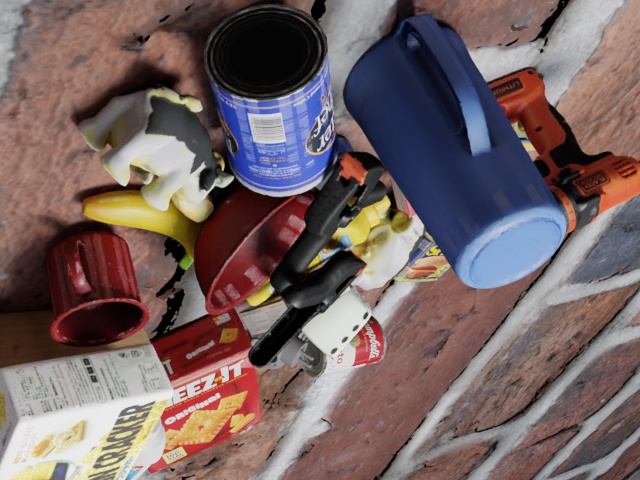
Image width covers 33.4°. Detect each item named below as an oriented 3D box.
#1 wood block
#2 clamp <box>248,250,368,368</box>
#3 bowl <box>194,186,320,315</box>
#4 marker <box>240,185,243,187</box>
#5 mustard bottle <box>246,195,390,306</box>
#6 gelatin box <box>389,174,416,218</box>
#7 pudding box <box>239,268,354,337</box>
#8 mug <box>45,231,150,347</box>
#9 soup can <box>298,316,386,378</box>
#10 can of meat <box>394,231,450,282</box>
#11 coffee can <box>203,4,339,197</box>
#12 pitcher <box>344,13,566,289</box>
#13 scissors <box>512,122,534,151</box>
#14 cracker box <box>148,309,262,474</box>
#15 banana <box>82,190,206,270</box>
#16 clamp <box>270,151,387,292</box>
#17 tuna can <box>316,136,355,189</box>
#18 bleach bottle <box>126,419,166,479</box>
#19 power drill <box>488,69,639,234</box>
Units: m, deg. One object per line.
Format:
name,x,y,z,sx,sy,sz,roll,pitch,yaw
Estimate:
wood block,-0.282,0.132,1.092,0.205,0.090,0.091,-2,140,-42
clamp,-0.011,0.066,1.117,0.171,0.039,0.120,-30,163,-52
bowl,-0.072,-0.004,1.043,0.162,0.055,0.162,-45,166,-15
marker,-0.056,-0.068,1.070,0.121,0.020,0.020,-45,149,22
mustard bottle,-0.008,0.001,1.178,0.191,0.058,0.096,-30,164,-4
gelatin box,0.113,-0.078,1.157,0.073,0.030,0.089,-22,112,-16
pudding box,-0.029,0.070,1.221,0.089,0.039,0.114,-33,-175,-32
mug,-0.217,0.040,1.004,0.093,0.081,0.117,-18,152,1
soup can,0.028,0.141,1.421,0.102,0.068,0.069,-9,144,-34
can of meat,0.133,0.007,1.328,0.101,0.057,0.084,2,140,-44
coffee can,-0.039,-0.118,0.922,0.102,0.103,0.140,-26,150,-10
pitcher,0.126,-0.083,0.989,0.149,0.243,0.145,16,127,-45
scissors,0.188,-0.123,1.212,0.201,0.016,0.096,9,110,-31
cracker box,-0.160,0.191,1.315,0.164,0.072,0.214,-23,149,-14
banana,-0.152,-0.012,1.045,0.070,0.037,0.197,-36,151,8
clamp,0.012,-0.025,1.033,0.164,0.036,0.210,-46,172,-11
tuna can,0.002,-0.069,1.108,0.086,0.034,0.086,-23,150,-15
bleach bottle,-0.255,0.253,1.247,0.102,0.068,0.251,16,144,-25
power drill,0.223,-0.085,1.135,0.184,0.188,0.057,-23,152,-18
